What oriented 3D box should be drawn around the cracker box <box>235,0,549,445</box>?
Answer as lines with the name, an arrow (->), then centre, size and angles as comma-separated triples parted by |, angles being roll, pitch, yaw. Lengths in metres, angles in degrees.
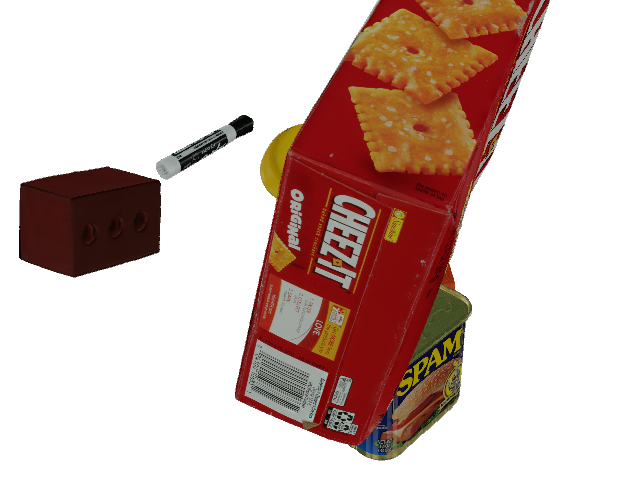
cracker box -> 0.041, -0.036, 0.495 | 0.072, 0.164, 0.213 | 22, 48, 7

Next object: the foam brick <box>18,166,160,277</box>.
foam brick -> -0.150, -0.014, 0.697 | 0.051, 0.053, 0.078 | 17, 22, 34

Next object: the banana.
banana -> -0.002, -0.063, 0.847 | 0.037, 0.069, 0.197 | -34, 4, 29

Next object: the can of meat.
can of meat -> 0.055, 0.088, 0.725 | 0.058, 0.084, 0.101 | 28, 44, 34

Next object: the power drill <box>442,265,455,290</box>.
power drill -> 0.058, 0.058, 1.234 | 0.187, 0.057, 0.184 | -2, 28, 0

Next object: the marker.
marker -> -0.109, -0.092, 1.030 | 0.020, 0.020, 0.120 | 0, 27, 46
